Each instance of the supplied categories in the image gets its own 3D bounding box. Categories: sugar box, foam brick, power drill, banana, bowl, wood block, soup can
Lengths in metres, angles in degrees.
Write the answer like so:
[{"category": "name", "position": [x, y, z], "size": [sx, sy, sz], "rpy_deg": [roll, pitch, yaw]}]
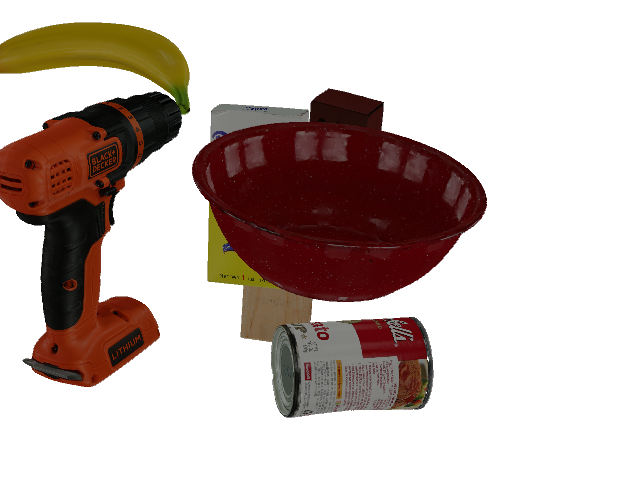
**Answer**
[{"category": "sugar box", "position": [-0.063, -0.044, 1.058], "size": [0.093, 0.176, 0.048], "rpy_deg": [5, 17, 10]}, {"category": "foam brick", "position": [0.031, -0.145, 1.289], "size": [0.078, 0.053, 0.051], "rpy_deg": [16, 32, 22]}, {"category": "power drill", "position": [-0.156, -0.005, 0.766], "size": [0.057, 0.188, 0.184], "rpy_deg": [11, 24, 25]}, {"category": "banana", "position": [-0.188, -0.156, 0.901], "size": [0.198, 0.069, 0.037], "rpy_deg": [13, -40, 18]}, {"category": "bowl", "position": [0.008, -0.012, 0.594], "size": [0.162, 0.055, 0.162], "rpy_deg": [6, 27, -3]}, {"category": "wood block", "position": [-0.056, 0.031, 1.493], "size": [0.090, 0.206, 0.090], "rpy_deg": [8, 22, 6]}, {"category": "soup can", "position": [0.021, 0.091, 0.768], "size": [0.102, 0.068, 0.069], "rpy_deg": [-2, 0, -17]}]
